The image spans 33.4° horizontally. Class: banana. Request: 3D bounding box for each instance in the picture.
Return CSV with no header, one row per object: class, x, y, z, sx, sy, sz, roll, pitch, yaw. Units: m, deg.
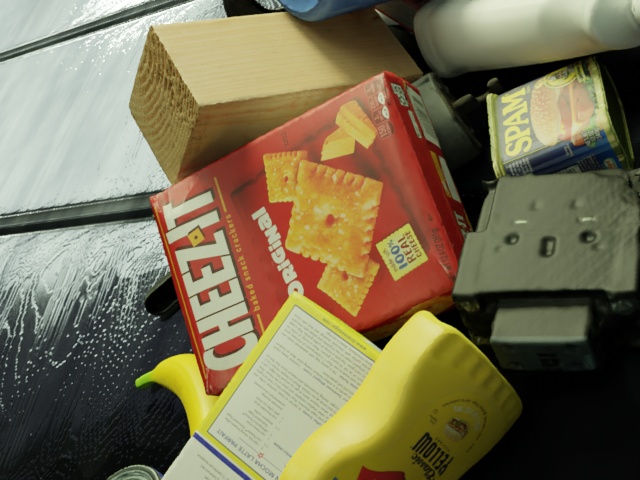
banana,-0.090,0.139,0.802,0.070,0.037,0.198,-57,31,12

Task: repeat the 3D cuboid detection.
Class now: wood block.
wood block,-0.035,-0.119,0.854,0.091,0.205,0.090,57,143,27

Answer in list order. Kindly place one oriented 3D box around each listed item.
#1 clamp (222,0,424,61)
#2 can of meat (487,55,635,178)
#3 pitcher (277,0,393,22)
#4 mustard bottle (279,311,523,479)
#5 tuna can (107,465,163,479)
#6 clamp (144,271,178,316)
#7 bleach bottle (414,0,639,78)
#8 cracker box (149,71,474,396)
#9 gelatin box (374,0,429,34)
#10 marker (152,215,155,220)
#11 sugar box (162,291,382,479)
clamp,-0.012,-0.199,0.950,0.165,0.210,0.036,-27,22,11
can of meat,0.169,-0.075,0.750,0.084,0.057,0.102,-22,39,25
pitcher,0.065,-0.263,0.874,0.242,0.145,0.149,-25,-13,-29
mustard bottle,0.030,0.140,0.623,0.191,0.096,0.058,-48,36,-7
tuna can,-0.137,0.208,0.773,0.086,0.033,0.086,-27,37,22
clamp,-0.086,0.003,0.939,0.120,0.039,0.171,-5,44,35
bleach bottle,0.167,-0.162,0.779,0.102,0.068,0.251,-31,18,-13
cracker box,-0.005,0.001,0.766,0.214,0.072,0.164,-26,72,22
gelatin box,0.087,-0.219,0.957,0.030,0.089,0.073,-46,26,38
marker,-0.121,-0.062,1.061,0.121,0.020,0.020,-44,34,-1
sugar box,-0.027,0.132,0.683,0.093,0.048,0.176,35,91,24
